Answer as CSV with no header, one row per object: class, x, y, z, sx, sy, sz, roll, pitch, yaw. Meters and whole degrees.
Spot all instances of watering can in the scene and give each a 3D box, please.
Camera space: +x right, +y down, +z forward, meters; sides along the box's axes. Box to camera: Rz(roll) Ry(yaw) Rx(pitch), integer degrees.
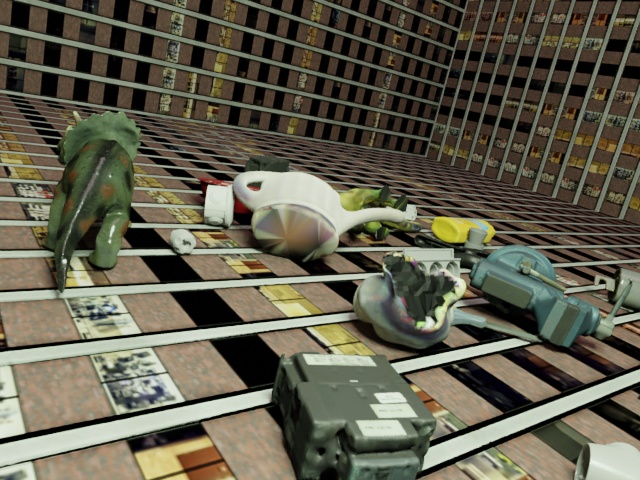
watering can,0.003,-0.048,0.954,0.347,0.102,0.229,15,31,-6

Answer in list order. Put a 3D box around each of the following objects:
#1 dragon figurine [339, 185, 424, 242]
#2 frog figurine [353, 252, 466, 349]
dragon figurine,0.066,-0.078,1.210,0.244,0.122,0.407,16,-2,34
frog figurine,0.110,0.089,0.700,0.137,0.124,0.157,1,-19,-12
